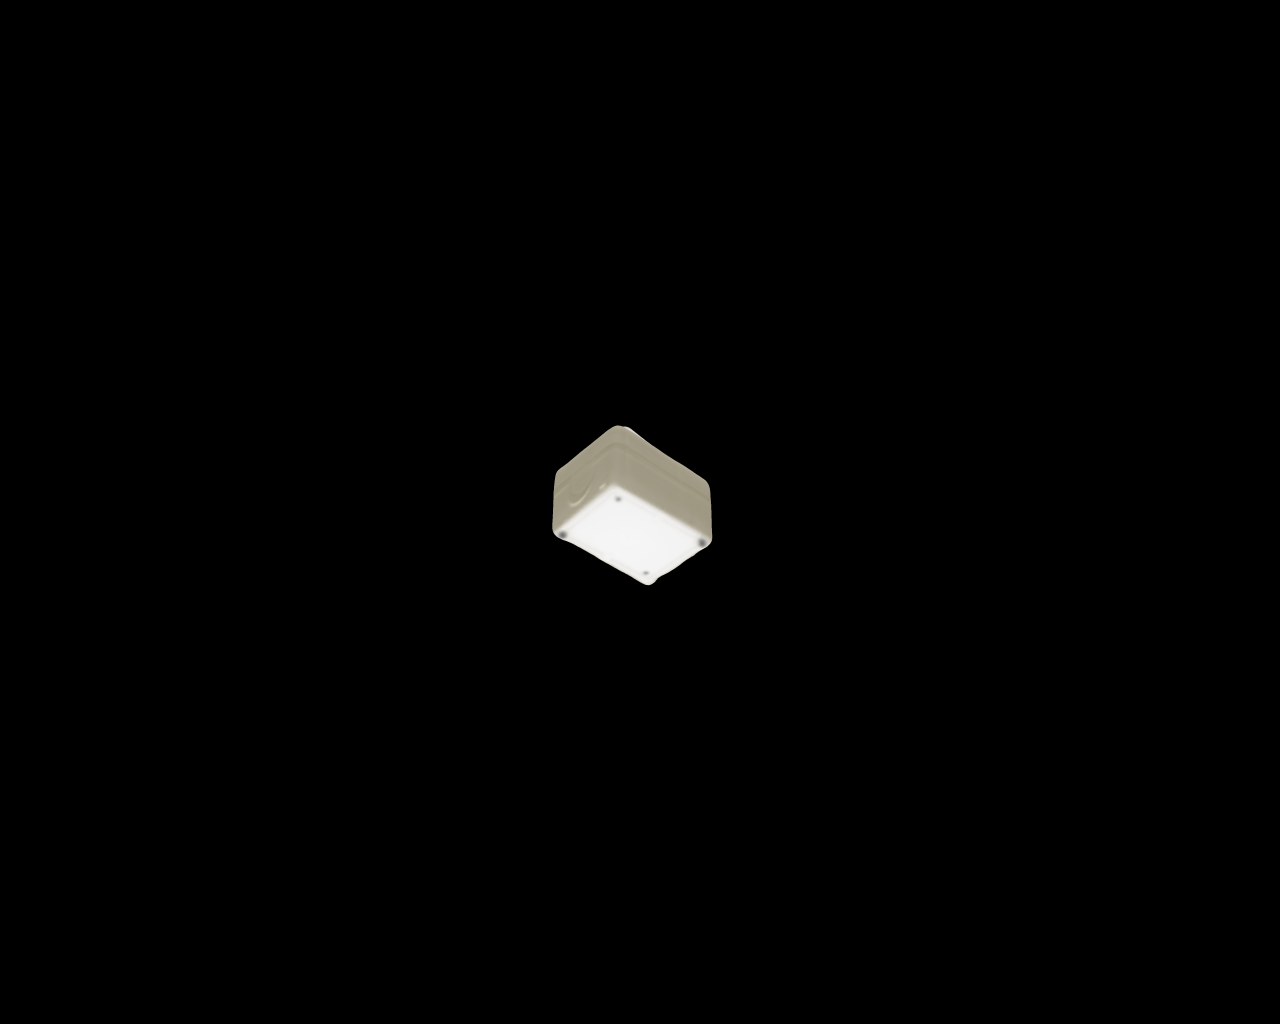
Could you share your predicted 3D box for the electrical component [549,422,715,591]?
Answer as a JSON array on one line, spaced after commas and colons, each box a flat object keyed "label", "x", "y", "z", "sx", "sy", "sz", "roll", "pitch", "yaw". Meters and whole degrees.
[{"label": "electrical component", "x": 0.001, "y": -0.003, "z": 0.650, "sx": 0.096, "sy": 0.061, "sz": 0.061, "roll": 31, "pitch": -50, "yaw": -30}]
